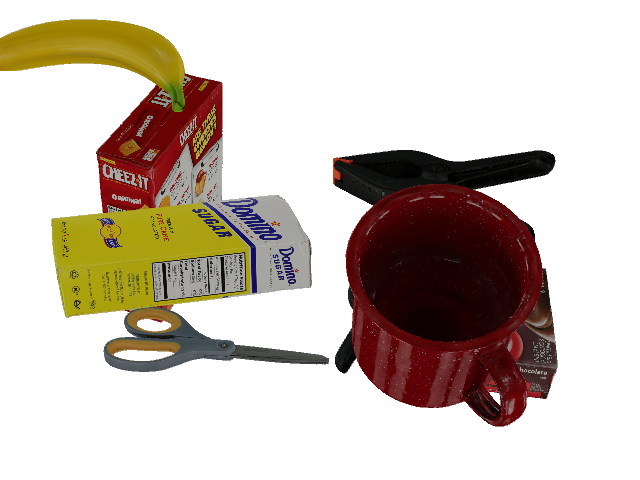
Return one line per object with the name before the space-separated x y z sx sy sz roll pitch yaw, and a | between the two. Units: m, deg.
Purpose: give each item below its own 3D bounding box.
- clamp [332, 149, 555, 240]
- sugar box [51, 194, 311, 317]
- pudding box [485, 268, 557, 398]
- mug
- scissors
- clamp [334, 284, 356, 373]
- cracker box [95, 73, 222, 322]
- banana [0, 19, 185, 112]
clamp | 0.116 -0.056 1.003 0.210 0.036 0.164 12 32 21
sugar box | -0.102 0.008 0.773 0.176 0.048 0.093 -9 26 -13
pudding box | 0.123 0.062 0.790 0.090 0.039 0.113 7 36 1
mug | 0.064 0.041 0.530 0.093 0.117 0.081 -27 -28 -17
scissors | -0.099 0.091 0.992 0.201 0.016 0.096 -2 32 -11
clamp | 0.082 0.082 1.194 0.120 0.171 0.039 7 -43 0
cracker box | -0.166 -0.047 1.136 0.072 0.214 0.164 16 43 13
banana | -0.192 -0.157 0.896 0.198 0.069 0.037 13 -39 18
